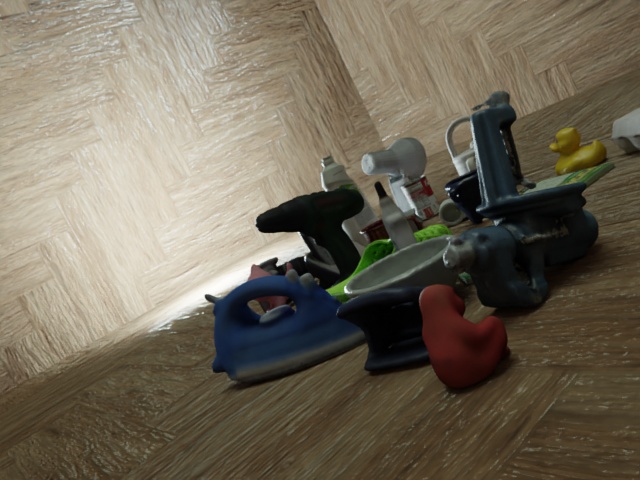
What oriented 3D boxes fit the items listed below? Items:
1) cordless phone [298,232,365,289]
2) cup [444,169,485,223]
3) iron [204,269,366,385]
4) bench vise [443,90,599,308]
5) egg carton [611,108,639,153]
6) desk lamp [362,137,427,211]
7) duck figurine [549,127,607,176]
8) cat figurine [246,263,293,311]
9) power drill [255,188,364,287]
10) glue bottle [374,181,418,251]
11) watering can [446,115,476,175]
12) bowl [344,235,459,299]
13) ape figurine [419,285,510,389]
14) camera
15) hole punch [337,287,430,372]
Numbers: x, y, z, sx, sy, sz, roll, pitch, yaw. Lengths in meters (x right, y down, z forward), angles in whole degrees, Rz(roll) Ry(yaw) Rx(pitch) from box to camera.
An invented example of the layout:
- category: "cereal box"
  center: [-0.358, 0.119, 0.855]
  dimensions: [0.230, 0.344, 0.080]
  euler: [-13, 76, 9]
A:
- category: "cordless phone"
  center: [0.015, -0.003, 1.224]
  dimensions: [0.094, 0.185, 0.148]
  euler: [-22, 8, 34]
- category: "cup"
  center: [0.292, -0.077, 1.098]
  dimensions: [0.091, 0.095, 0.118]
  euler: [-20, 9, 45]
- category: "iron"
  center: [-0.057, 0.108, 0.824]
  dimensions: [0.257, 0.141, 0.119]
  euler: [-23, 8, 31]
- category: "bench vise"
  center: [0.212, -0.049, 0.629]
  dimensions: [0.121, 0.220, 0.208]
  euler: [-21, 9, 43]
- category: "egg carton"
  center: [0.587, -0.200, 0.998]
  dimensions: [0.107, 0.069, 0.150]
  euler: [-27, 6, -1]
- category: "desk lamp"
  center: [0.210, -0.157, 1.546]
  dimensions: [0.204, 0.213, 0.117]
  euler: [-32, 8, -36]
- category: "duck figurine"
  center: [0.500, -0.181, 1.125]
  dimensions: [0.078, 0.086, 0.104]
  euler: [-31, 8, -33]
- category: "cat figurine"
  center: [-0.101, 0.096, 1.212]
  dimensions: [0.128, 0.118, 0.067]
  euler: [-30, 7, -22]
- category: "power drill"
  center: [0.010, 0.004, 1.087]
  dimensions: [0.230, 0.208, 0.075]
  euler: [-31, 8, -33]
- category: "glue bottle"
  center: [0.128, -0.015, 0.917]
  dimensions: [0.037, 0.173, 0.078]
  euler: [-27, 7, 1]
- category: "watering can"
  center: [0.350, -0.186, 1.291]
  dimensions: [0.101, 0.194, 0.173]
  euler: [-26, 7, 6]
- category: "bowl"
  center: [0.122, 0.061, 0.772]
  dimensions: [0.167, 0.075, 0.167]
  euler: [-27, 6, 4]
- category: "ape figurine"
  center: [0.122, 0.082, 0.524]
  dimensions: [0.076, 0.092, 0.077]
  euler: [-31, 8, -33]
- category: "camera"
  center: [-0.088, 0.086, 1.316]
  dimensions: [0.137, 0.101, 0.143]
  euler: [-27, 6, 2]
- category: "hole punch"
  center: [0.087, 0.085, 0.649]
  dimensions: [0.108, 0.091, 0.101]
  euler: [-22, 8, 37]
